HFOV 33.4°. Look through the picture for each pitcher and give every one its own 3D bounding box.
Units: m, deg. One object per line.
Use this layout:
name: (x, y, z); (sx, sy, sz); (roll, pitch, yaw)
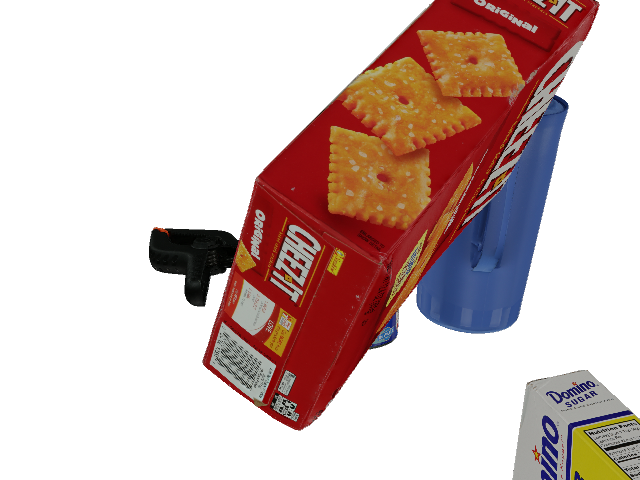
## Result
pitcher: (0.162, -0.030, 1.064); (0.148, 0.243, 0.145); (-16, 30, -42)

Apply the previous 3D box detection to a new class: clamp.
clamp: (-0.115, 0.019, 1.062); (0.210, 0.036, 0.164); (11, 21, 43)

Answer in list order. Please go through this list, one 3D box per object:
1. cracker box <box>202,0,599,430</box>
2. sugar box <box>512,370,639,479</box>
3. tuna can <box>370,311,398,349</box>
cracker box: (0.040, -0.026, 0.534); (0.072, 0.213, 0.164); (36, -36, 11)
sugar box: (0.155, 0.148, 0.511); (0.048, 0.093, 0.176); (-9, 27, -22)
tuna can: (0.023, 0.063, 0.894); (0.086, 0.034, 0.086); (1, 15, 0)
